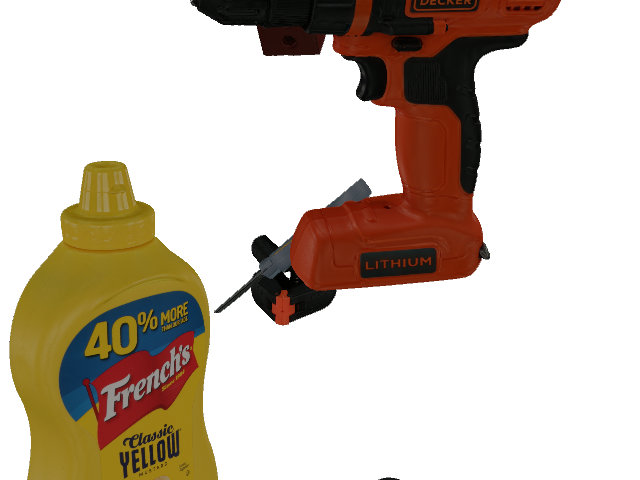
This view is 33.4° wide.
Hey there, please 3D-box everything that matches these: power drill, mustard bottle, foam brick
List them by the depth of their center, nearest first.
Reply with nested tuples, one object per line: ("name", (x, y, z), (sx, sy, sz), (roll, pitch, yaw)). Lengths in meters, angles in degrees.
("mustard bottle", (-0.093, 0.059, 0.490), (0.096, 0.192, 0.058), (-15, 22, -41))
("power drill", (0.025, -0.066, 0.543), (0.184, 0.188, 0.057), (-3, 32, -11))
("foam brick", (-0.027, -0.203, 0.912), (0.053, 0.051, 0.078), (1, -40, 14))

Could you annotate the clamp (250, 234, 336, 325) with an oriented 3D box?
("clamp", (-0.029, 0.032, 1.013), (0.120, 0.039, 0.171), (1, 17, 19))

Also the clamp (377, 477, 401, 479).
("clamp", (-0.028, 0.208, 0.637), (0.210, 0.036, 0.164), (-5, 27, 2))

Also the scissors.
("scissors", (-0.039, 0.022, 0.796), (0.202, 0.016, 0.096), (-40, 2, 32))
